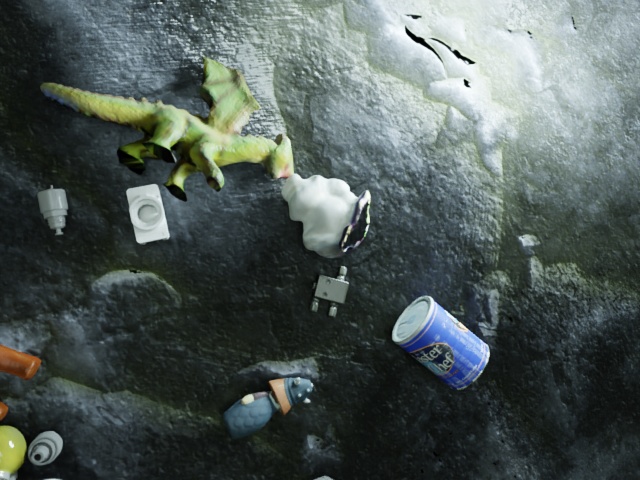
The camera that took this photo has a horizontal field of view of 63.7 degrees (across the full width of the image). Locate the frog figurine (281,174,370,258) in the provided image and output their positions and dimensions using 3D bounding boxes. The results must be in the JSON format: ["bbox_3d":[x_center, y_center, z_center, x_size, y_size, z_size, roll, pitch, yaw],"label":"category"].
[{"bbox_3d":[0.003,-0.046,0.912,0.160,0.122,0.138,20,88,25],"label":"frog figurine"}]

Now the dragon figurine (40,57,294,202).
[{"bbox_3d":[-0.221,-0.213,0.879,0.408,0.120,0.247,35,60,-10],"label":"dragon figurine"}]
